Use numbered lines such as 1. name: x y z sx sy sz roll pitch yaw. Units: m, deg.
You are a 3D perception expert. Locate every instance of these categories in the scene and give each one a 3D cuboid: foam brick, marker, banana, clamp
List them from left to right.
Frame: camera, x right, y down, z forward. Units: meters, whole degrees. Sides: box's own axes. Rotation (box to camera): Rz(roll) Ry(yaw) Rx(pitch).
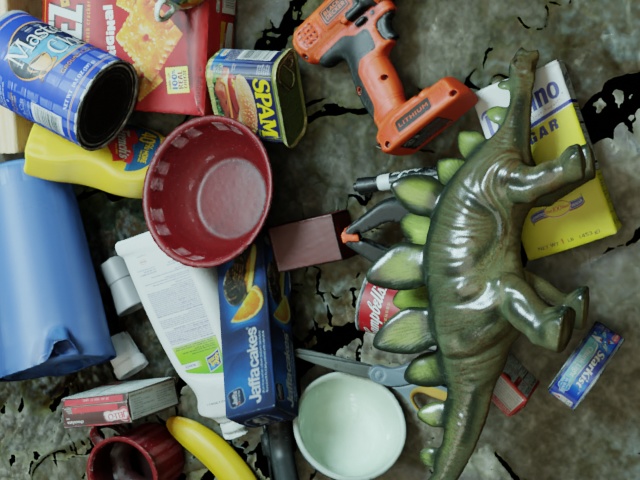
1. banana: -0.106 0.279 1.229 0.070 0.037 0.198 -33 85 22
2. clamp: -0.046 0.230 1.171 0.036 0.165 0.210 -8 72 -9
3. foam brick: -0.008 0.001 1.142 0.078 0.053 0.051 -12 93 23
4. marker: 0.092 -0.064 1.112 0.121 0.020 0.020 -8 95 22
5. clamp: 0.110 0.004 1.095 0.171 0.039 0.120 -9 91 12

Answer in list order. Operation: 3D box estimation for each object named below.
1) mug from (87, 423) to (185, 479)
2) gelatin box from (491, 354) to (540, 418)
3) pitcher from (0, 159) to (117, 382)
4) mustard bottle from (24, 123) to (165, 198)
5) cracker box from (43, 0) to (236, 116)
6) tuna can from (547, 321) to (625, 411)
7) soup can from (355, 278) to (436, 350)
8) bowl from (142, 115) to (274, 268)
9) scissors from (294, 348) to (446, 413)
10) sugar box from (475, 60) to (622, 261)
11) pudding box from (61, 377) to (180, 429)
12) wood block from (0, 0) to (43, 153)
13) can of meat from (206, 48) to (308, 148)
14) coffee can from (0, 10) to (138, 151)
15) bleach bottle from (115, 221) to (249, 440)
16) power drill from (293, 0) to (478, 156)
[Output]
1. mug: -0.219 0.255 1.246 0.117 0.081 0.093 40 109 11
2. gelatin box: 0.176 0.131 1.078 0.089 0.073 0.030 46 109 9
3. pitcher: -0.324 0.038 1.226 0.149 0.144 0.243 -18 79 24
4. mustard bottle: -0.223 -0.091 1.184 0.191 0.096 0.058 13 131 -6
5. cracker box: -0.202 -0.225 1.176 0.214 0.072 0.164 8 100 21
6. tuna can: 0.258 0.122 1.038 0.034 0.086 0.086 35 108 15
7. soup can: 0.095 0.074 1.105 0.102 0.068 0.068 14 102 18
8. bowl: -0.107 -0.048 1.129 0.162 0.055 0.162 -4 82 27
9. scissors: 0.078 0.128 1.126 0.202 0.016 0.096 29 99 2
10. sugar box: 0.221 -0.078 1.045 0.093 0.048 0.176 -20 91 23
11. pudding box: -0.227 0.186 1.222 0.090 0.113 0.039 -8 91 22
12. wood block: -0.368 -0.205 1.234 0.090 0.090 0.206 1 98 21
13. can of meat: -0.067 -0.152 1.128 0.084 0.057 0.102 7 128 23
14. coffee can: -0.278 -0.168 1.121 0.140 0.102 0.103 27 106 17
15. bleach bottle: -0.142 0.105 1.206 0.103 0.068 0.251 -18 93 24
16. power drill: 0.077 -0.193 1.062 0.185 0.057 0.188 -40 68 29
